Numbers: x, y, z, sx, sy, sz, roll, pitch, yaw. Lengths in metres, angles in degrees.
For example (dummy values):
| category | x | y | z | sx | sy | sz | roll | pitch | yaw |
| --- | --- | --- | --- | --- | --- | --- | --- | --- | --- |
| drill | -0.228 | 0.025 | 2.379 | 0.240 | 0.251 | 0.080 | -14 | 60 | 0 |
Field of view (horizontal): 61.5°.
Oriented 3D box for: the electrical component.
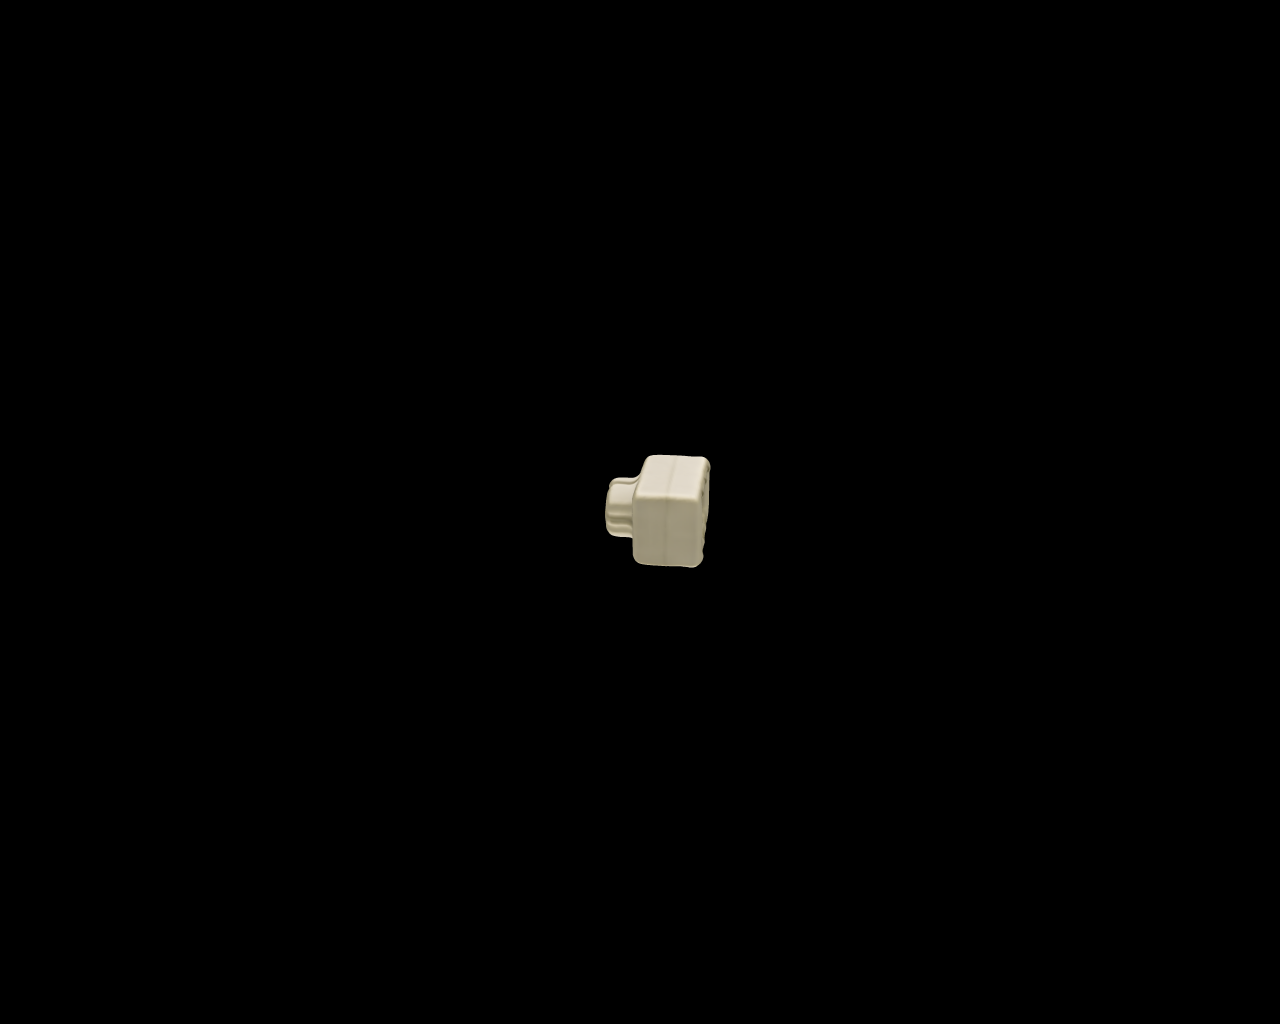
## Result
| category | x | y | z | sx | sy | sz | roll | pitch | yaw |
| --- | --- | --- | --- | --- | --- | --- | --- | --- | --- |
| electrical component | 0.001 | -0.003 | 0.650 | 0.077 | 0.047 | 0.066 | 3 | 26 | 7 |
